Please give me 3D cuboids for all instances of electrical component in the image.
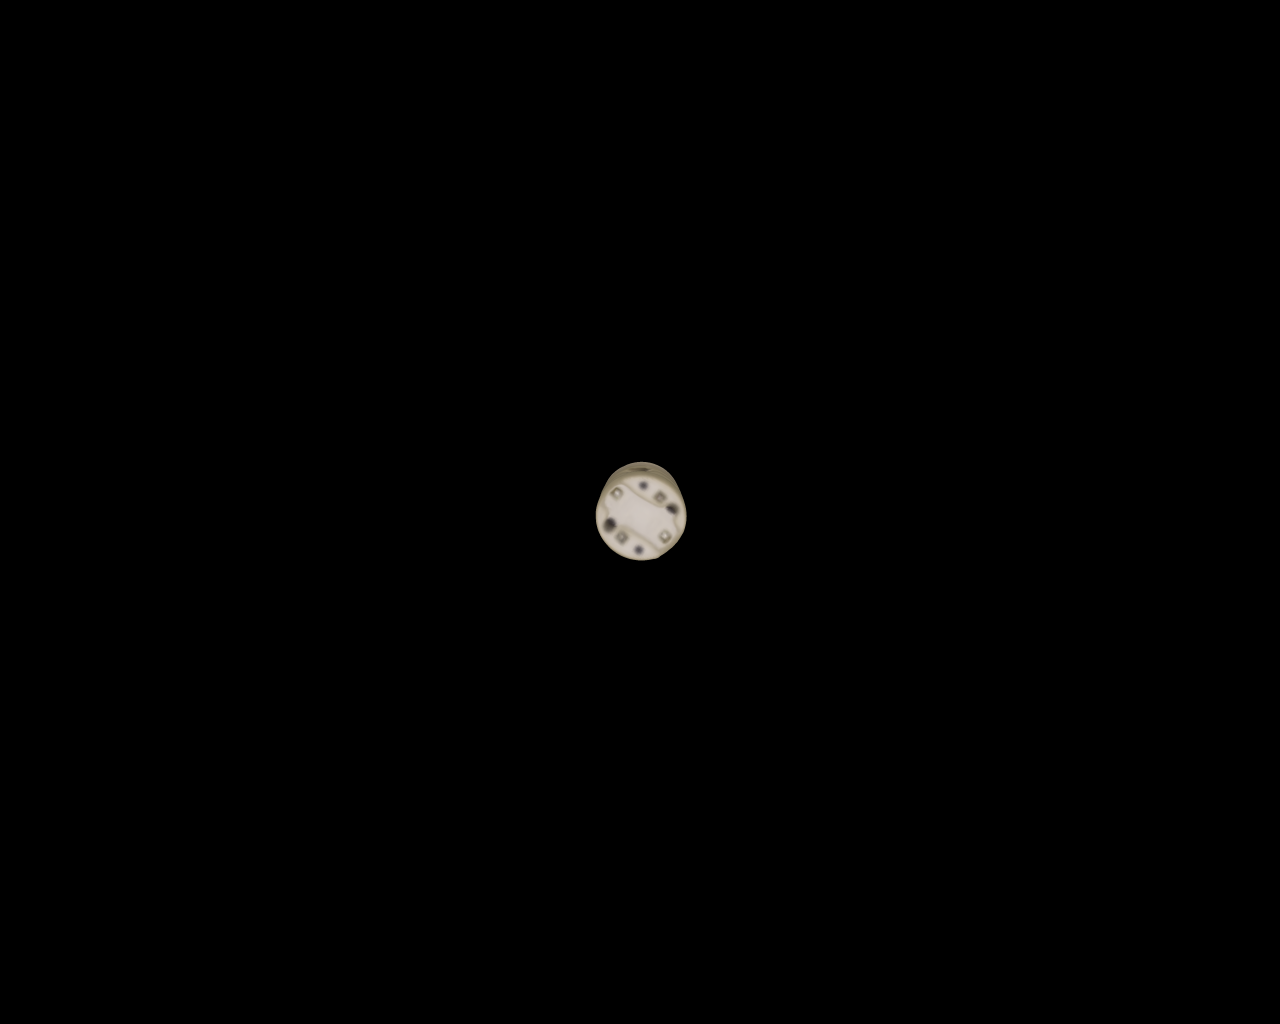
[{"bbox_3d":[0.001,-0.003,0.650,0.055,0.055,0.047,0,16,0],"label":"electrical component"}]
